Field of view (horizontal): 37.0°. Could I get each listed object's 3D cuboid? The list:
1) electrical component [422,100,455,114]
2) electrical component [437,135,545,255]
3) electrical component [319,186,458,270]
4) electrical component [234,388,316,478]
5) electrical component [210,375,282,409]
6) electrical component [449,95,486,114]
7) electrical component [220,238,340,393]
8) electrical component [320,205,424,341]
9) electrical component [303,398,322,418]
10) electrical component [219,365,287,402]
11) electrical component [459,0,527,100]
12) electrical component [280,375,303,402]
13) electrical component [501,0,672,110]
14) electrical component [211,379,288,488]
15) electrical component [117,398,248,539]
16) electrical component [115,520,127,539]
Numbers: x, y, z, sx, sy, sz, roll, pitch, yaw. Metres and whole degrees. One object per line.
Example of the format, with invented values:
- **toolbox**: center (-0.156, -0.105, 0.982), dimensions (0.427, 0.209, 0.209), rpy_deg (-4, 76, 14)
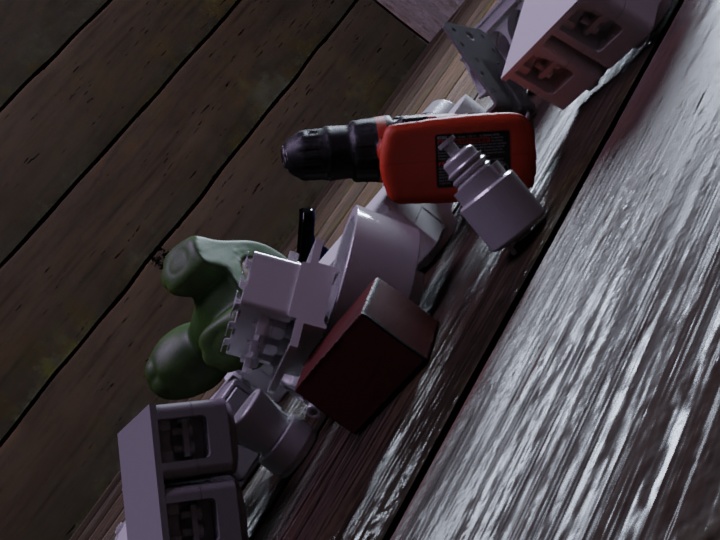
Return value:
- **electrical component**: center (0.089, -0.159, 1.218), dimensions (0.047, 0.055, 0.055), rpy_deg (-52, 6, -31)
- **electrical component**: center (0.075, -0.047, 0.641), dimensions (0.040, 0.078, 0.040), rpy_deg (-39, 0, 0)
- **electrical component**: center (0.012, -0.008, 0.913), dimensions (0.150, 0.062, 0.089), rpy_deg (-48, 8, 33)
- **electrical component**: center (-0.066, 0.121, 0.797), dimensions (0.045, 0.055, 0.045), rpy_deg (-52, 7, 9)
- **electrical component**: center (-0.136, 0.162, 1.052), dimensions (0.113, 0.057, 0.078), rpy_deg (-45, 10, 47)
- **electrical component**: center (0.066, -0.122, 1.091), dimensions (0.138, 0.074, 0.052), rpy_deg (-52, 7, 1)
- **electrical component**: center (-0.060, 0.032, 0.765), dimensions (0.121, 0.063, 0.078), rpy_deg (119, 165, -66)
- **electrical component**: center (0.012, 0.013, 0.769), dimensions (0.108, 0.060, 0.108), rpy_deg (-165, 90, -84)
- **electrical component**: center (-0.028, 0.088, 0.802), dimensions (0.035, 0.035, 0.061), rpy_deg (-49, 10, 30)
- **electrical component**: center (-0.113, 0.102, 1.095), dimensions (0.075, 0.083, 0.047), rpy_deg (-50, 7, 16)
- **electrical component**: center (0.150, -0.208, 0.981), dimensions (0.063, 0.078, 0.121), rpy_deg (-23, -6, -24)
- **electrical component**: center (-0.035, 0.076, 0.873), dimensions (0.062, 0.043, 0.043), rpy_deg (-53, 7, -17)
- **electrical component**: center (0.174, -0.217, 0.774), dimensions (0.105, 0.060, 0.186), rpy_deg (-43, 23, 55)
- **electrical component**: center (-0.117, 0.152, 0.952), dimensions (0.096, 0.062, 0.061), rpy_deg (-55, 7, -24)
- **electrical component**: center (-0.133, 0.160, 0.791), dimensions (0.186, 0.060, 0.105), rpy_deg (143, 121, -66)
- **electrical component**: center (-0.176, 0.245, 0.907), dimensions (0.061, 0.061, 0.096), rpy_deg (-50, 15, 25)
